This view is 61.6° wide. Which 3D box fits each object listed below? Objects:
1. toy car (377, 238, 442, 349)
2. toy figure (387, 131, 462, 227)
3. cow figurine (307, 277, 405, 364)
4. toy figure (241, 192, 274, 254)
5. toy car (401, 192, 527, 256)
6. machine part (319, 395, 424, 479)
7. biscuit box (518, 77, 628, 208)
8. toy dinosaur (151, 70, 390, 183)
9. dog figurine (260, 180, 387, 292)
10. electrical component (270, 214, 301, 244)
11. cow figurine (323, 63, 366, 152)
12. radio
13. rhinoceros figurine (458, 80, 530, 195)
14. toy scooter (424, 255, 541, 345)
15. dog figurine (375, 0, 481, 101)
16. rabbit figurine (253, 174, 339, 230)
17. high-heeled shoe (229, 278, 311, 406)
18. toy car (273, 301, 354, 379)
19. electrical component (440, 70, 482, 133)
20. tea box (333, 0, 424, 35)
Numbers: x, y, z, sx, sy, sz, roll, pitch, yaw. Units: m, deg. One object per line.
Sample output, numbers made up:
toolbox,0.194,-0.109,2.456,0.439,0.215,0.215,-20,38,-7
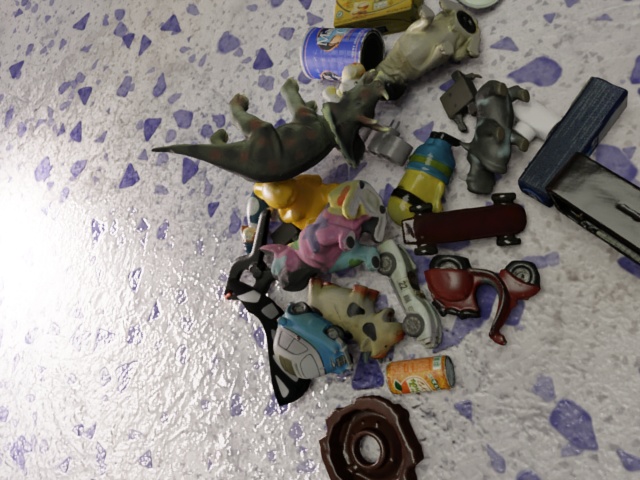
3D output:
toy car,0.154,0.091,0.921,0.056,0.073,0.202,-32,65,20
toy figure,0.181,-0.105,0.946,0.089,0.082,0.180,20,92,-5
cow figurine,0.060,0.143,0.956,0.195,0.085,0.127,9,84,34
toy figure,-0.133,-0.037,1.126,0.064,0.058,0.154,-177,101,-69
toy car,0.236,-0.025,0.887,0.202,0.053,0.089,-8,93,4
machine part,0.086,0.353,0.908,0.180,0.056,0.179,-7,76,28
biscuit box,0.399,-0.152,0.853,0.063,0.059,0.202,39,97,29
toy dinosaur,-0.068,-0.165,0.933,0.405,0.131,0.192,-27,59,-9
dog figurine,-0.002,-0.003,0.961,0.219,0.108,0.191,-11,57,39
electrical component,-0.071,-0.009,1.102,0.063,0.021,0.094,-41,63,15
cow figurine,0.051,-0.251,1.031,0.098,0.068,0.167,54,140,18
radio,0.440,-0.022,0.757,0.073,0.131,0.230,-51,60,10
rhinoceros figurine,0.280,-0.170,0.890,0.112,0.073,0.190,12,97,60
toy scooter,0.255,0.095,0.867,0.184,0.075,0.135,4,82,25
dog figurine,0.191,-0.343,1.009,0.190,0.172,0.121,-32,74,54
rabbit figurine,-0.052,-0.091,1.024,0.162,0.173,0.122,40,104,26
high-heeled shoe,-0.111,0.192,1.024,0.249,0.086,0.145,35,78,13
toy car,-0.023,0.184,0.915,0.103,0.109,0.162,-36,40,-25
electrical component,0.264,-0.254,0.965,0.078,0.045,0.102,-50,53,43
tea box,0.118,-0.470,1.081,0.170,0.068,0.098,1,78,30
